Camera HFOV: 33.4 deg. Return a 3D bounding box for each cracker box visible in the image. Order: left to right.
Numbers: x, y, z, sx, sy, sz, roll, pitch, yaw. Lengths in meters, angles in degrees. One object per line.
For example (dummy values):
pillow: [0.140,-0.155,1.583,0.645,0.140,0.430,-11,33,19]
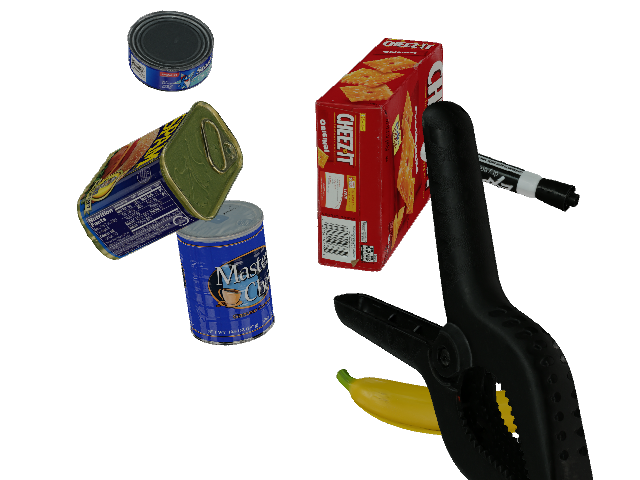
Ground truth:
cracker box: [0.063,-0.089,1.039,0.072,0.164,0.213,9,28,19]

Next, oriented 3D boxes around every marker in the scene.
marker: [0.128,-0.048,0.764,0.121,0.020,0.020,23,11,28]

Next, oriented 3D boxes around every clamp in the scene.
clamp: [0.076,0.045,0.527,0.036,0.165,0.210,-7,44,-27]

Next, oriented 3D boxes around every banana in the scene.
banana: [0.111,0.134,0.887,0.198,0.037,0.069,7,32,1]

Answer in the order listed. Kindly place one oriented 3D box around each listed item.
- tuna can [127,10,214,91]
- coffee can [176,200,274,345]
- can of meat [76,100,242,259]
tuna can: [-0.151,-0.190,1.076,0.086,0.086,0.034,0,-37,-9]
coffee can: [-0.111,0.037,1.251,0.103,0.140,0.103,-4,25,2]
can of meat: [-0.111,-0.040,0.733,0.084,0.057,0.102,-24,24,26]
